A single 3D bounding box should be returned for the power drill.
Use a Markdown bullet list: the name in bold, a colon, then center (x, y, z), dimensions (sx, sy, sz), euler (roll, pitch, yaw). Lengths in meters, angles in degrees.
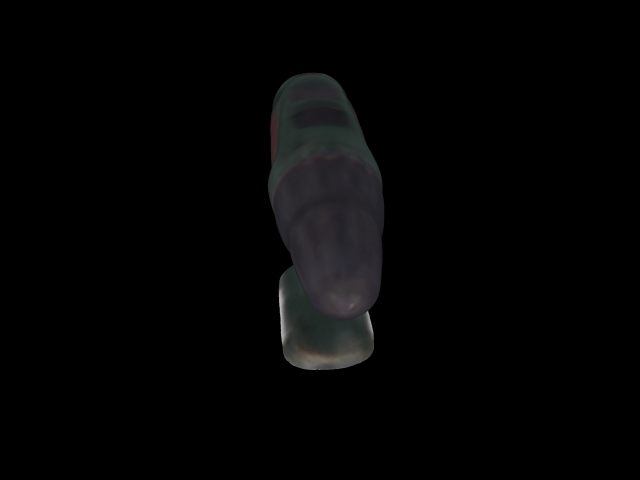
- **power drill**: center (0.004, 0.001, 0.400), dimensions (0.075, 0.208, 0.229), euler (-5, 50, -4)
